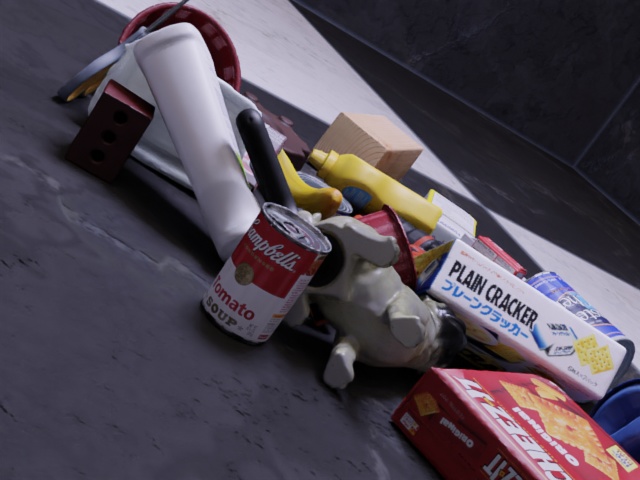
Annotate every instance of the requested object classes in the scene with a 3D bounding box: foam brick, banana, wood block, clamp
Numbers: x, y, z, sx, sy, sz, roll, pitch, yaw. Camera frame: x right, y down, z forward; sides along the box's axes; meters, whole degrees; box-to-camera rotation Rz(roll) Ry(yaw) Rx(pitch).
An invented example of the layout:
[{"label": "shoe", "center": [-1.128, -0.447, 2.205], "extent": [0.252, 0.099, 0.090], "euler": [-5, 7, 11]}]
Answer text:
[{"label": "foam brick", "center": [-0.200, -0.104, 1.022], "extent": [0.053, 0.078, 0.051], "euler": [30, 15, -14]}, {"label": "banana", "center": [-0.024, -0.060, 1.239], "extent": [0.037, 0.069, 0.198], "euler": [-19, 32, -18]}, {"label": "wood block", "center": [0.073, -0.131, 1.621], "extent": [0.091, 0.090, 0.205], "euler": [42, 17, 12]}, {"label": "clamp", "center": [-0.032, -0.021, 1.028], "extent": [0.164, 0.036, 0.210], "euler": [74, -7, -72]}]

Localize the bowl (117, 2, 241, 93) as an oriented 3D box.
[{"label": "bowl", "center": [-0.177, -0.198, 1.274], "extent": [0.162, 0.162, 0.055], "euler": [26, -14, -28]}]

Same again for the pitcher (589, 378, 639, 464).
[{"label": "pitcher", "center": [0.395, 0.248, 1.084], "extent": [0.242, 0.145, 0.149], "euler": [31, 15, -23]}]

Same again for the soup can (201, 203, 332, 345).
[{"label": "soup can", "center": [-0.046, 0.029, 0.896], "extent": [0.068, 0.102, 0.068], "euler": [32, 16, -11]}]

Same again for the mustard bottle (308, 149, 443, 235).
[{"label": "mustard bottle", "center": [0.068, -0.065, 1.449], "extent": [0.191, 0.058, 0.096], "euler": [32, -16, -5]}]

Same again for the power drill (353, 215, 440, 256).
[{"label": "power drill", "center": [0.102, 0.017, 1.312], "extent": [0.185, 0.057, 0.187], "euler": [40, 17, 32]}]

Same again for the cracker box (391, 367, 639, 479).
[{"label": "cracker box", "center": [0.188, 0.191, 0.953], "extent": [0.213, 0.072, 0.164], "euler": [12, 27, -52]}]

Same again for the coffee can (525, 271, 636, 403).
[{"label": "coffee can", "center": [0.309, 0.121, 1.343], "extent": [0.102, 0.103, 0.140], "euler": [18, 22, -45]}]

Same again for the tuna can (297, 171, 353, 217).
[{"label": "tuna can", "center": [-0.004, -0.047, 1.328], "extent": [0.086, 0.034, 0.086], "euler": [32, 16, -11]}]

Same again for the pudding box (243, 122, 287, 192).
[{"label": "pudding box", "center": [-0.107, -0.111, 1.225], "extent": [0.113, 0.039, 0.090], "euler": [32, 51, -3]}]

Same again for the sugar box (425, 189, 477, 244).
[{"label": "sugar box", "center": [0.188, -0.019, 1.614], "extent": [0.093, 0.048, 0.176], "euler": [35, 19, 1]}]

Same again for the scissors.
[{"label": "scissors", "center": [-0.202, -0.214, 1.168], "extent": [0.016, 0.201, 0.096], "euler": [52, -9, -5]}]

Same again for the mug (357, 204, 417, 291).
[{"label": "mug", "center": [0.045, 0.029, 1.079], "extent": [0.093, 0.081, 0.117], "euler": [-118, -167, -50]}]

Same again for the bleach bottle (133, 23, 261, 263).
[{"label": "bleach bottle", "center": [-0.103, -0.075, 1.017], "extent": [0.102, 0.068, 0.251], "euler": [61, 7, -72]}]

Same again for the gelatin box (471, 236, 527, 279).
[{"label": "gelatin box", "center": [0.210, 0.051, 1.370], "extent": [0.073, 0.089, 0.030], "euler": [45, 19, 32]}]
